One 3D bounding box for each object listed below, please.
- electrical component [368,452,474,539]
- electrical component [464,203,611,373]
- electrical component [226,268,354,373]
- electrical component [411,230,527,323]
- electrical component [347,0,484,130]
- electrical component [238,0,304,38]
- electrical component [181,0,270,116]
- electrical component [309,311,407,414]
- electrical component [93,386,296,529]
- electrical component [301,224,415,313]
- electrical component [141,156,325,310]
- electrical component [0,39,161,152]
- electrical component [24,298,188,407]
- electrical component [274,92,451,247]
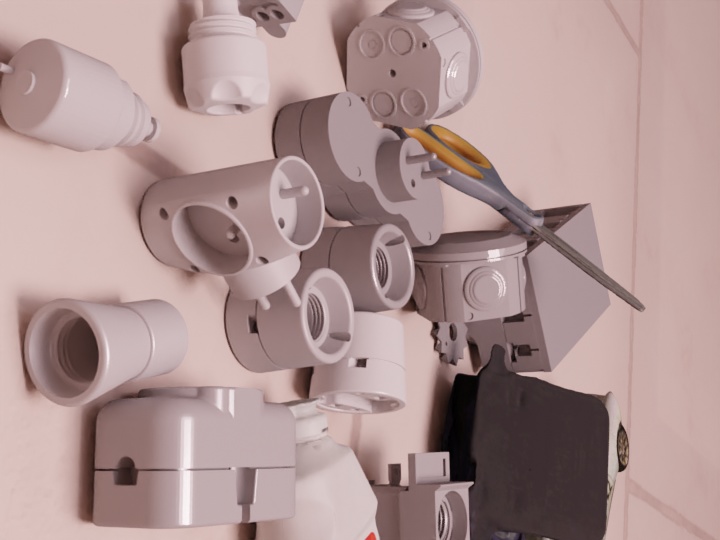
[{"bbox_3d":[0.031,0.149,0.637,0.042,0.064,0.081,13,73,-55],"label":"electrical component"},{"bbox_3d":[0.135,0.012,0.833,0.150,0.062,0.089,-32,112,-56],"label":"electrical component"},{"bbox_3d":[-0.035,0.026,0.567,0.055,0.047,0.055,16,71,-56],"label":"electrical component"},{"bbox_3d":[0.072,0.003,0.716,0.080,0.080,0.051,-19,107,-58],"label":"electrical component"},{"bbox_3d":[0.033,-0.130,0.678,0.051,0.080,0.080,-36,115,-49],"label":"electrical component"},{"bbox_3d":[-0.052,-0.168,0.579,0.066,0.048,0.055,43,57,-47],"label":"electrical component"},{"bbox_3d":[-0.069,-0.111,0.542,0.043,0.043,0.062,3,81,-58],"label":"electrical component"},{"bbox_3d":[0.000,0.053,0.614,0.055,0.055,0.047,31,55,-52],"label":"electrical component"},{"bbox_3d":[-0.073,0.084,0.490,0.095,0.054,0.059,15,72,-57],"label":"electrical component"},{"bbox_3d":[0.000,0.000,0.630,0.055,0.047,0.055,16,71,-56],"label":"electrical component"},{"bbox_3d":[-0.054,-0.012,0.516,0.079,0.077,0.044,64,36,-28],"label":"electrical component"},{"bbox_3d":[-0.116,-0.070,0.460,0.078,0.040,0.040,16,71,-57],"label":"electrical component"},{"bbox_3d":[-0.105,0.032,0.461,0.065,0.044,0.044,-7,90,-63],"label":"electrical component"},{"bbox_3d":[0.018,-0.058,0.643,0.138,0.074,0.052,38,54,-49],"label":"electrical component"}]
